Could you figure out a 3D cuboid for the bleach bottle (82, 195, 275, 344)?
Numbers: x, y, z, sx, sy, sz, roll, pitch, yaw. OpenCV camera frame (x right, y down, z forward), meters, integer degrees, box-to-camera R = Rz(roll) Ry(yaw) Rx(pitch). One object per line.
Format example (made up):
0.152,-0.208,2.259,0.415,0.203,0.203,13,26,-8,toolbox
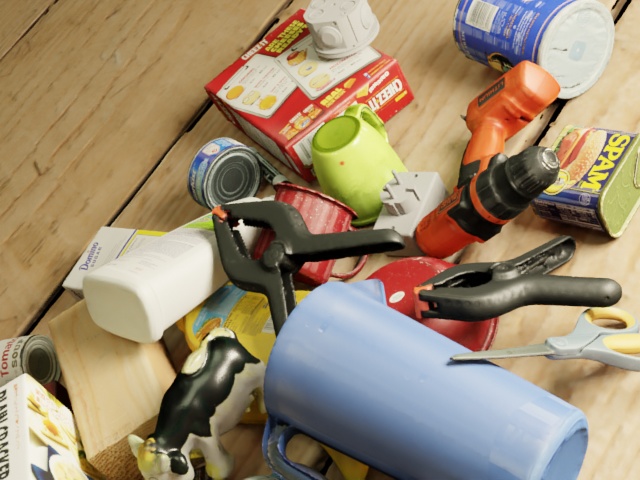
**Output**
-0.119,0.015,1.101,0.103,0.068,0.250,11,31,38,bleach bottle

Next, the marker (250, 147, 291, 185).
-0.056,-0.076,1.242,0.020,0.020,0.121,-40,42,-6,marker

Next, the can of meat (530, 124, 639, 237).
0.254,-0.058,0.995,0.084,0.057,0.102,15,61,44,can of meat

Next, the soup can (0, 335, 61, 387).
-0.350,0.145,1.195,0.102,0.068,0.068,-10,47,24,soup can

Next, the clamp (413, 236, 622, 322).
0.165,0.034,0.933,0.171,0.039,0.120,-5,17,3,clamp

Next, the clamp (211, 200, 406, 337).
-0.025,0.014,1.011,0.164,0.036,0.210,-48,52,3,clamp

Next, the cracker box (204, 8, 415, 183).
-0.016,-0.175,1.269,0.164,0.072,0.214,-40,41,-9,cracker box

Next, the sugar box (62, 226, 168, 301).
-0.204,0.036,1.217,0.177,0.048,0.093,4,54,40,sugar box

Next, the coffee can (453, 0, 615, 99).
0.224,-0.219,1.128,0.102,0.102,0.140,-43,42,-9,coffee can

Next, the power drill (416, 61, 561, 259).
0.174,-0.084,1.018,0.185,0.057,0.187,-36,22,50,power drill

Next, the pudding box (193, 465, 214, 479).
-0.127,0.267,0.955,0.090,0.039,0.113,-21,43,14,pudding box

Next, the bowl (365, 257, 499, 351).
0.081,0.070,0.990,0.162,0.055,0.162,-18,44,18,bowl

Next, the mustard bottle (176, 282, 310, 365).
-0.080,0.086,1.077,0.192,0.058,0.096,8,54,38,mustard bottle

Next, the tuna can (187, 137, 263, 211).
-0.108,-0.072,1.223,0.086,0.086,0.034,-48,45,-14,tuna can

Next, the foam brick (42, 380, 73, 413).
-0.270,0.191,1.091,0.053,0.078,0.051,-26,40,10,foam brick

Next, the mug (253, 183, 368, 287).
-0.007,0.001,1.090,0.117,0.093,0.081,21,81,-4,mug

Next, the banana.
-0.018,0.170,0.975,0.198,0.037,0.069,25,66,45,banana

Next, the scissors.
0.192,0.078,0.861,0.201,0.016,0.096,5,25,-9,scissors

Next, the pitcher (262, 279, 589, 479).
0.078,0.145,0.851,0.243,0.149,0.144,24,24,31,pitcher

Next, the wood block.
-0.195,0.148,1.072,0.090,0.090,0.206,-34,41,0,wood block
